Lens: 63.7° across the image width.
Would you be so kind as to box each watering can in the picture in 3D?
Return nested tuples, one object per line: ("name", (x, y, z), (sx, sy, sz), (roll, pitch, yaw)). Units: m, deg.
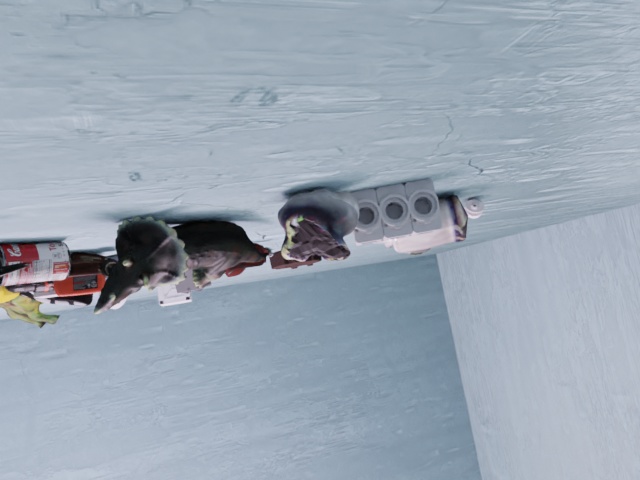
("watering can", (0.221, -0.026, 1.172), (0.224, 0.105, 0.346), (-12, 173, 12))

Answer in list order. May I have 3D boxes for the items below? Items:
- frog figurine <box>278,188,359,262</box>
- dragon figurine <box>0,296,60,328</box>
("frog figurine", (0.003, -0.043, 0.852), (0.136, 0.121, 0.163), (-22, -157, 27))
("dragon figurine", (-0.905, 0.178, 1.479), (0.407, 0.124, 0.240), (-16, 153, 33))
